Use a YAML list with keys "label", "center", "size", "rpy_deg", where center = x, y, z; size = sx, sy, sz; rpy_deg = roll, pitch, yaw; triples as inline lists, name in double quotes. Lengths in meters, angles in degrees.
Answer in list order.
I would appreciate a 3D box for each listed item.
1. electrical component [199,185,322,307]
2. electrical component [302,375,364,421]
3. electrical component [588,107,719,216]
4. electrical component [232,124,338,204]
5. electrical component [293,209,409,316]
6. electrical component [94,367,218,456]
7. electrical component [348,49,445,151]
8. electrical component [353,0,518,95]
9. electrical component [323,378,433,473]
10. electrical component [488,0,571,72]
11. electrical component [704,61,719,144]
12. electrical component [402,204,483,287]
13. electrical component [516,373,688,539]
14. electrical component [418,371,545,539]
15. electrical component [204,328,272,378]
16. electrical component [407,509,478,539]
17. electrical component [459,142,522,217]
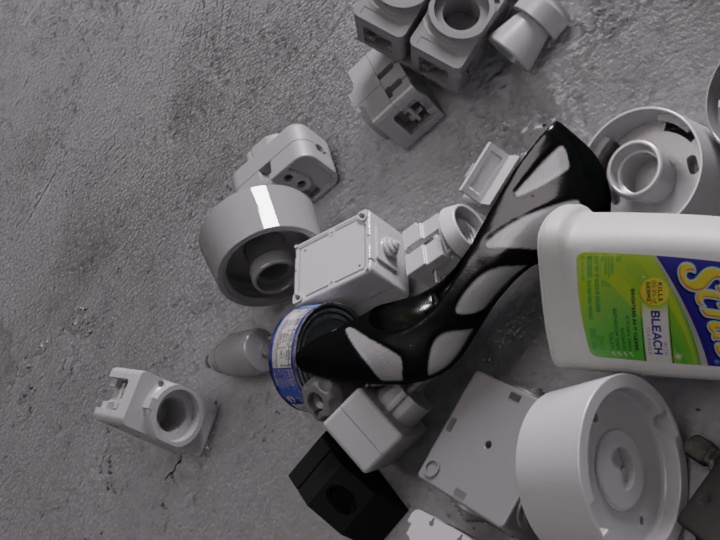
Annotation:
- label: "electrical component"
  center: [-0.081, -0.014, 0.936]
  size: [0.108, 0.108, 0.060]
  rpy_deg: [-40, 48, 18]
- label: "electrical component"
  center: [-0.014, 0.089, 0.804]
  size: [0.035, 0.061, 0.035]
  rpy_deg: [13, 112, 36]
- label: "electrical component"
  center: [0.201, -0.062, 0.734]
  size: [0.099, 0.064, 0.099]
  rpy_deg: [-13, 69, 38]
- label: "electrical component"
  center: [-0.073, -0.089, 1.017]
  size: [0.095, 0.054, 0.059]
  rpy_deg: [-38, 43, 21]
- label: "electrical component"
  center: [0.000, 0.000, 0.876]
  size: [0.096, 0.061, 0.061]
  rpy_deg: [-25, 48, 32]
- label: "electrical component"
  center: [-0.176, 0.125, 0.946]
  size: [0.056, 0.089, 0.050]
  rpy_deg: [0, 64, 45]
- label: "electrical component"
  center: [0.028, -0.155, 0.963]
  size: [0.056, 0.050, 0.089]
  rpy_deg: [-41, 41, 17]
- label: "electrical component"
  center: [0.087, -0.260, 0.915]
  size: [0.105, 0.060, 0.186]
  rpy_deg: [30, 81, 10]
- label: "electrical component"
  center: [0.025, 0.100, 0.769]
  size: [0.076, 0.066, 0.047]
  rpy_deg: [-46, 73, 11]
- label: "electrical component"
  center: [0.140, -0.198, 0.884]
  size: [0.055, 0.045, 0.045]
  rpy_deg: [-50, 40, 7]
- label: "electrical component"
  center: [0.276, -0.110, 0.691]
  size: [0.099, 0.064, 0.099]
  rpy_deg: [-24, 58, 46]
- label: "electrical component"
  center: [0.067, -0.019, 0.836]
  size: [0.055, 0.048, 0.066]
  rpy_deg: [-36, 43, 34]
- label: "electrical component"
  center: [0.136, 0.117, 0.627]
  size: [0.060, 0.108, 0.108]
  rpy_deg: [-15, 54, 45]
- label: "electrical component"
  center: [0.097, 0.122, 0.706]
  size: [0.100, 0.048, 0.099]
  rpy_deg: [23, 80, 50]
- label: "electrical component"
  center: [-0.108, 0.076, 0.950]
  size: [0.078, 0.040, 0.040]
  rpy_deg: [-15, 54, 39]
- label: "electrical component"
  center: [0.069, 0.196, 0.676]
  size: [0.089, 0.056, 0.050]
  rpy_deg: [20, 79, 50]
- label: "electrical component"
  center: [0.112, -0.056, 0.798]
  size: [0.042, 0.081, 0.064]
  rpy_deg: [-57, 17, -2]
